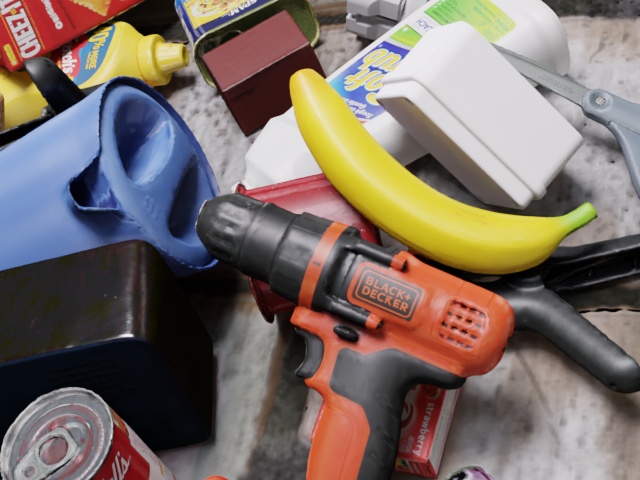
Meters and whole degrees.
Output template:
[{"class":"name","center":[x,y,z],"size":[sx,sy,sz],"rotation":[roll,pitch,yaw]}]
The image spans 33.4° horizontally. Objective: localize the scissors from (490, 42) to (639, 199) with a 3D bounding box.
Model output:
[{"class":"scissors","center":[0.178,-0.067,0.674],"size":[0.202,0.016,0.096],"rotation":[16,70,12]}]

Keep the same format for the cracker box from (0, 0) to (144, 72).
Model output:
[{"class":"cracker box","center":[-0.219,-0.237,0.915],"size":[0.213,0.072,0.164],"rotation":[-35,38,-24]}]

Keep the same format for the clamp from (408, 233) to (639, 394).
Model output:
[{"class":"clamp","center":[0.129,0.035,0.632],"size":[0.172,0.039,0.120],"rotation":[1,38,26]}]

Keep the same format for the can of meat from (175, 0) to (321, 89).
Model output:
[{"class":"can of meat","center":[-0.062,-0.181,0.865],"size":[0.102,0.057,0.084],"rotation":[-26,47,1]}]

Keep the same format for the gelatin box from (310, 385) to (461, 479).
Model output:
[{"class":"gelatin box","center":[0.043,0.091,0.633],"size":[0.073,0.030,0.089],"rotation":[6,58,24]}]

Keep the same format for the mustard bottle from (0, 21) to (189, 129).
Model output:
[{"class":"mustard bottle","center":[-0.199,-0.138,0.884],"size":[0.192,0.058,0.096],"rotation":[-6,47,17]}]

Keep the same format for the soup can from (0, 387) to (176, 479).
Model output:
[{"class":"soup can","center":[-0.129,0.139,0.617],"size":[0.068,0.102,0.068],"rotation":[-11,51,14]}]

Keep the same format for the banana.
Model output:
[{"class":"banana","center":[0.058,-0.030,0.628],"size":[0.198,0.037,0.069],"rotation":[27,73,6]}]

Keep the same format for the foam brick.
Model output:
[{"class":"foam brick","center":[-0.042,-0.129,0.819],"size":[0.078,0.053,0.051],"rotation":[-29,49,-2]}]

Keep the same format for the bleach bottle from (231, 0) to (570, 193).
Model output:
[{"class":"bleach bottle","center":[0.045,-0.088,0.749],"size":[0.251,0.068,0.103],"rotation":[-36,51,-4]}]

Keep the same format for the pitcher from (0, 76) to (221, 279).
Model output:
[{"class":"pitcher","center":[-0.189,0.000,0.721],"size":[0.243,0.149,0.145],"rotation":[-24,46,21]}]

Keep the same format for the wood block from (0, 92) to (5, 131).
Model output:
[{"class":"wood block","center":[-0.337,-0.044,0.795],"size":[0.091,0.090,0.205],"rotation":[30,50,8]}]

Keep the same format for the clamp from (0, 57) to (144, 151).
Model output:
[{"class":"clamp","center":[-0.177,-0.088,0.763],"size":[0.165,0.209,0.036],"rotation":[-30,84,39]}]

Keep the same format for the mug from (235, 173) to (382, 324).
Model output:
[{"class":"mug","center":[-0.004,0.001,0.671],"size":[0.081,0.117,0.093],"rotation":[-13,92,6]}]

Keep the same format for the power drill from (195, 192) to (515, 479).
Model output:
[{"class":"power drill","center":[-0.010,0.082,0.579],"size":[0.184,0.057,0.187],"rotation":[22,90,14]}]
